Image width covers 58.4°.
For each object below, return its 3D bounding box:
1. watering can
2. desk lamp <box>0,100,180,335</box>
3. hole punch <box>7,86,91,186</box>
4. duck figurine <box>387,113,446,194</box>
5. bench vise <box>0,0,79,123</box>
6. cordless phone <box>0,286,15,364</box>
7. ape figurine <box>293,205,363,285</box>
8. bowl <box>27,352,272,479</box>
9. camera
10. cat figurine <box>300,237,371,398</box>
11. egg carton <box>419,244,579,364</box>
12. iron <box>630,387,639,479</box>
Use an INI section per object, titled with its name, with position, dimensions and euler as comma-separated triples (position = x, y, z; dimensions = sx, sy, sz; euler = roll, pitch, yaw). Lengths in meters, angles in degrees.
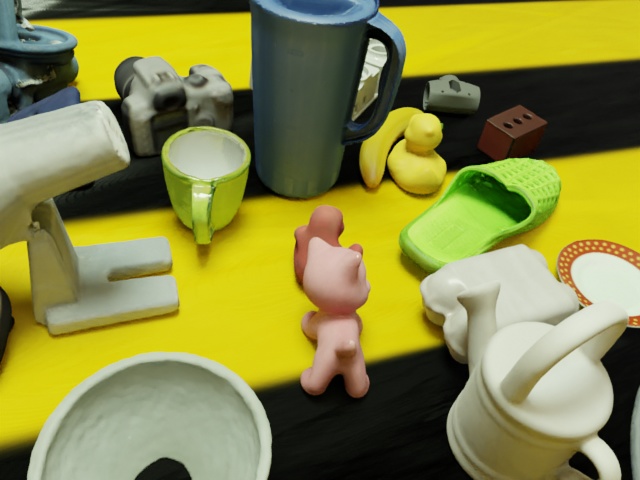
[watering can]
position = 0.166, 0.109, 0.449
dimensions = 0.172, 0.194, 0.101
euler = 36, 52, 24
[desk lamp]
position = -0.239, -0.021, 0.501
dimensions = 0.203, 0.213, 0.117
euler = -9, 48, -17
[hole punch]
position = -0.321, -0.118, 0.668
dimensions = 0.101, 0.091, 0.108
euler = -8, 48, -15
[duck figurine]
position = 0.131, -0.118, 0.738
dimensions = 0.077, 0.086, 0.104
euler = 2, 46, -6
[bench vise]
position = -0.371, -0.243, 0.692
dimensions = 0.121, 0.220, 0.207
euler = 2, 46, -6
[cordless phone]
position = -0.336, 0.037, 0.451
dimensions = 0.147, 0.185, 0.094
euler = 6, 46, -2
[ape figurine]
position = 0.006, 0.002, 0.599
dimensions = 0.077, 0.092, 0.076
euler = 34, 51, 23
[bowl]
position = -0.120, 0.172, 0.429
dimensions = 0.167, 0.075, 0.167
euler = 4, 46, -4
[camera]
position = -0.204, -0.198, 0.756
dimensions = 0.143, 0.101, 0.136
euler = -23, 53, -27
[cat figurine]
position = 0.017, 0.062, 0.525
dimensions = 0.067, 0.118, 0.127
euler = 0, 46, -7
[egg carton]
position = 0.182, 0.065, 0.580
dimensions = 0.150, 0.069, 0.107
euler = -13, 50, -20
[iron]
position = 0.357, 0.136, 0.487
dimensions = 0.118, 0.141, 0.259
euler = 33, 51, 22
